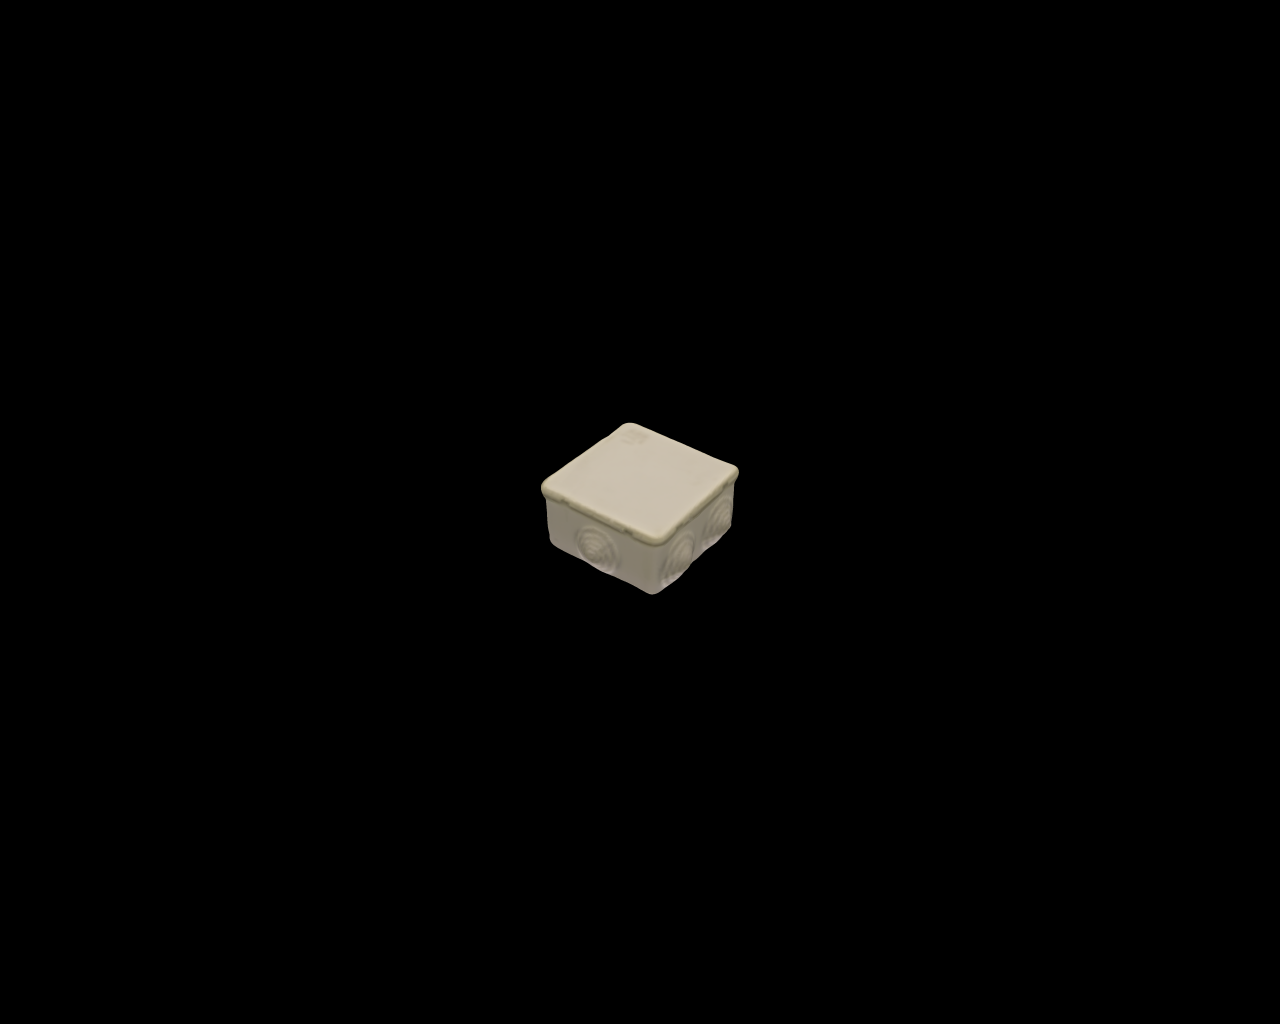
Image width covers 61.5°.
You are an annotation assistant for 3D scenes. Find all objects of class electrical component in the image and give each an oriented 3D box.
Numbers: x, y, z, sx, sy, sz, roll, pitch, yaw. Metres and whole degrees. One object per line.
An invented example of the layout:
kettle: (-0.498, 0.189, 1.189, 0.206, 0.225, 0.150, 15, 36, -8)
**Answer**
electrical component: (0.001, -0.003, 0.650, 0.100, 0.048, 0.100, 25, 45, 28)
